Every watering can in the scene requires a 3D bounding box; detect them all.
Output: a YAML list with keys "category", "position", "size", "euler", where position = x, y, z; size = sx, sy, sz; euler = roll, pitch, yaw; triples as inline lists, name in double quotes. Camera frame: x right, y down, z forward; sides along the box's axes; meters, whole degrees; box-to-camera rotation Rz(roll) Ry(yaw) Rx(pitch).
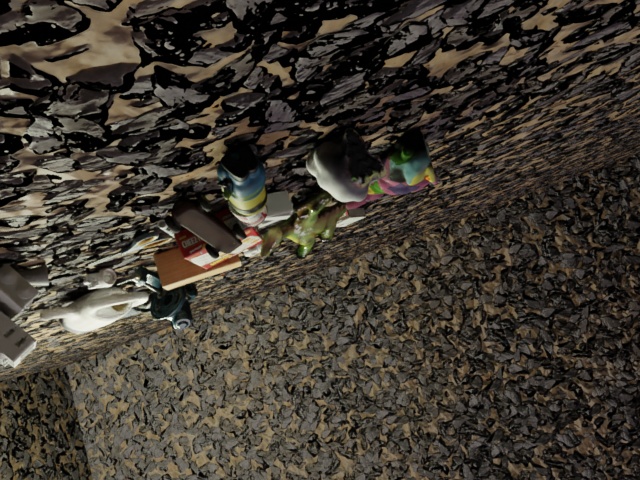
- category: "watering can"
  position: [-0.658, 0.198, 1.454]
  size: [0.222, 0.105, 0.349]
  euler: [-24, 170, 32]

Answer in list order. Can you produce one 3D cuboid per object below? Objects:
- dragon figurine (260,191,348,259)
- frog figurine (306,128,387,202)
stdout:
- category: "dragon figurine"
  position: [0.004, -0.066, 1.317]
  size: [0.415, 0.123, 0.239]
  euler: [-34, 174, -24]
- category: "frog figurine"
  position: [0.030, -0.124, 0.973]
  size: [0.136, 0.125, 0.158]
  euler: [26, 156, -28]
